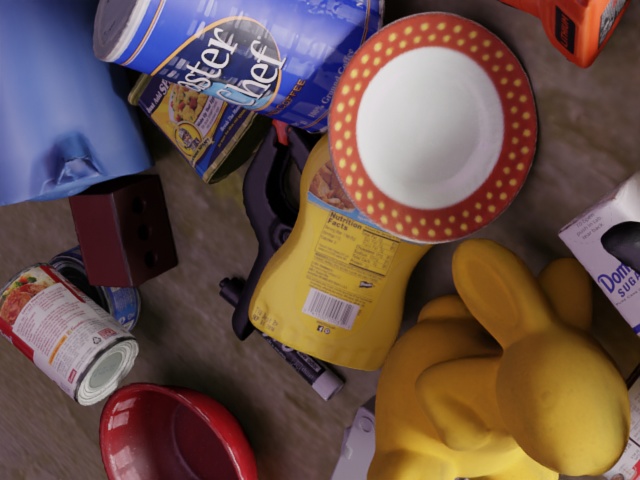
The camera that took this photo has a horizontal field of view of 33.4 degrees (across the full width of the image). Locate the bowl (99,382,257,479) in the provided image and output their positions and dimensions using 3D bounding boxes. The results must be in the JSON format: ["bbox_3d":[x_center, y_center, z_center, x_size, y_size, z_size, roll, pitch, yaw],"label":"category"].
[{"bbox_3d":[-0.105,0.180,0.870,0.162,0.055,0.162,15,117,32],"label":"bowl"}]

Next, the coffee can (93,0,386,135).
[{"bbox_3d":[-0.048,-0.131,0.622,0.103,0.140,0.103,-42,39,47],"label":"coffee can"}]

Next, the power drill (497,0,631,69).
[{"bbox_3d":[0.066,-0.166,0.534,0.188,0.184,0.057,32,90,18],"label":"power drill"}]

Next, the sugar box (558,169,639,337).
[{"bbox_3d":[0.208,0.042,0.551,0.048,0.093,0.176,-40,83,40],"label":"sugar box"}]

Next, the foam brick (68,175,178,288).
[{"bbox_3d":[-0.153,-0.007,0.831,0.051,0.052,0.078,1,110,37],"label":"foam brick"}]

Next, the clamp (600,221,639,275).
[{"bbox_3d":[0.223,0.060,0.463,0.210,0.036,0.164,-9,103,37],"label":"clamp"}]

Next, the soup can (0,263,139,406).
[{"bbox_3d":[-0.202,0.074,0.845,0.102,0.068,0.069,37,127,19],"label":"soup can"}]

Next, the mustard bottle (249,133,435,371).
[{"bbox_3d":[0.031,-0.018,0.666,0.096,0.058,0.192,22,108,-1],"label":"mustard bottle"}]

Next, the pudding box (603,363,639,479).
[{"bbox_3d":[0.217,0.123,0.614,0.113,0.039,0.090,38,127,17],"label":"pudding box"}]

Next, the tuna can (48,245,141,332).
[{"bbox_3d":[-0.193,0.047,0.896,0.086,0.033,0.086,15,117,32],"label":"tuna can"}]

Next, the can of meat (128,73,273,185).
[{"bbox_3d":[-0.071,-0.100,0.728,0.084,0.057,0.102,49,130,8],"label":"can of meat"}]

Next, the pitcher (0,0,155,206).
[{"bbox_3d":[-0.216,-0.150,0.782,0.149,0.144,0.243,-8,100,26],"label":"pitcher"}]

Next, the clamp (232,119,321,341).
[{"bbox_3d":[-0.005,0.001,0.732,0.120,0.039,0.171,9,112,18],"label":"clamp"}]

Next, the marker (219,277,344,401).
[{"bbox_3d":[-0.031,0.071,0.793,0.121,0.020,0.020,43,128,15],"label":"marker"}]
